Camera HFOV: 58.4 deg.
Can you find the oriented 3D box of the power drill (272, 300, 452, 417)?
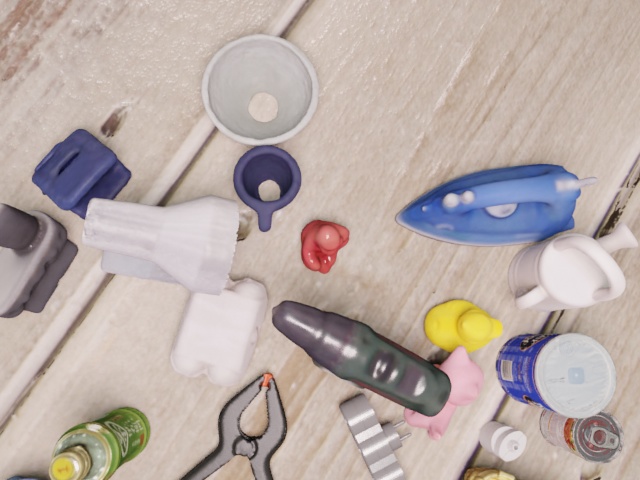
[{"bbox_3d":[0.043,0.144,0.720,0.229,0.208,0.076,26,80,1],"label":"power drill"}]

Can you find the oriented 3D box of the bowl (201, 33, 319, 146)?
[{"bbox_3d":[-0.085,-0.207,0.836,0.167,0.074,0.167,1,81,-4],"label":"bowl"}]

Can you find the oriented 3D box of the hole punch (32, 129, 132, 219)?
[{"bbox_3d":[-0.337,-0.094,0.792,0.101,0.091,0.109,39,80,3],"label":"hole punch"}]

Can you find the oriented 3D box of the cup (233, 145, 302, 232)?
[{"bbox_3d":[-0.073,-0.063,0.803,0.091,0.095,0.118,2,81,-3],"label":"cup"}]

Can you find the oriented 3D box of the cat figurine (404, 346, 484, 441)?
[{"bbox_3d":[0.174,0.208,0.764,0.067,0.117,0.128,28,80,1],"label":"cat figurine"}]

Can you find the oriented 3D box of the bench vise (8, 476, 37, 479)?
[{"bbox_3d":[-0.314,0.351,0.656,0.207,0.219,0.121,13,80,-1],"label":"bench vise"}]

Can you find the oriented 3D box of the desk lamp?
[{"bbox_3d":[-0.198,0.003,0.724,0.203,0.213,0.118,8,80,-2],"label":"desk lamp"}]

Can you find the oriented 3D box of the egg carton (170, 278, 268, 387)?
[{"bbox_3d":[-0.136,0.119,0.782,0.107,0.069,0.150,15,80,-1],"label":"egg carton"}]

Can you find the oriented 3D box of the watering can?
[{"bbox_3d":[0.340,0.036,0.765,0.101,0.194,0.173,35,80,3],"label":"watering can"}]

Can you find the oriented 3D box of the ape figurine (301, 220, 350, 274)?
[{"bbox_3d":[0.007,0.003,0.799,0.078,0.092,0.076,-24,83,-7],"label":"ape figurine"}]

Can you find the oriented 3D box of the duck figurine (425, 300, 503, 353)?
[{"bbox_3d":[0.202,0.121,0.797,0.104,0.086,0.077,5,80,-3],"label":"duck figurine"}]

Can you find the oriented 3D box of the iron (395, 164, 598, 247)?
[{"bbox_3d":[0.243,-0.054,0.800,0.258,0.141,0.119,-7,81,-5],"label":"iron"}]

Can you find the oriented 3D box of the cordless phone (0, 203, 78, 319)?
[{"bbox_3d":[-0.398,0.023,0.721,0.094,0.185,0.148,23,80,0],"label":"cordless phone"}]
